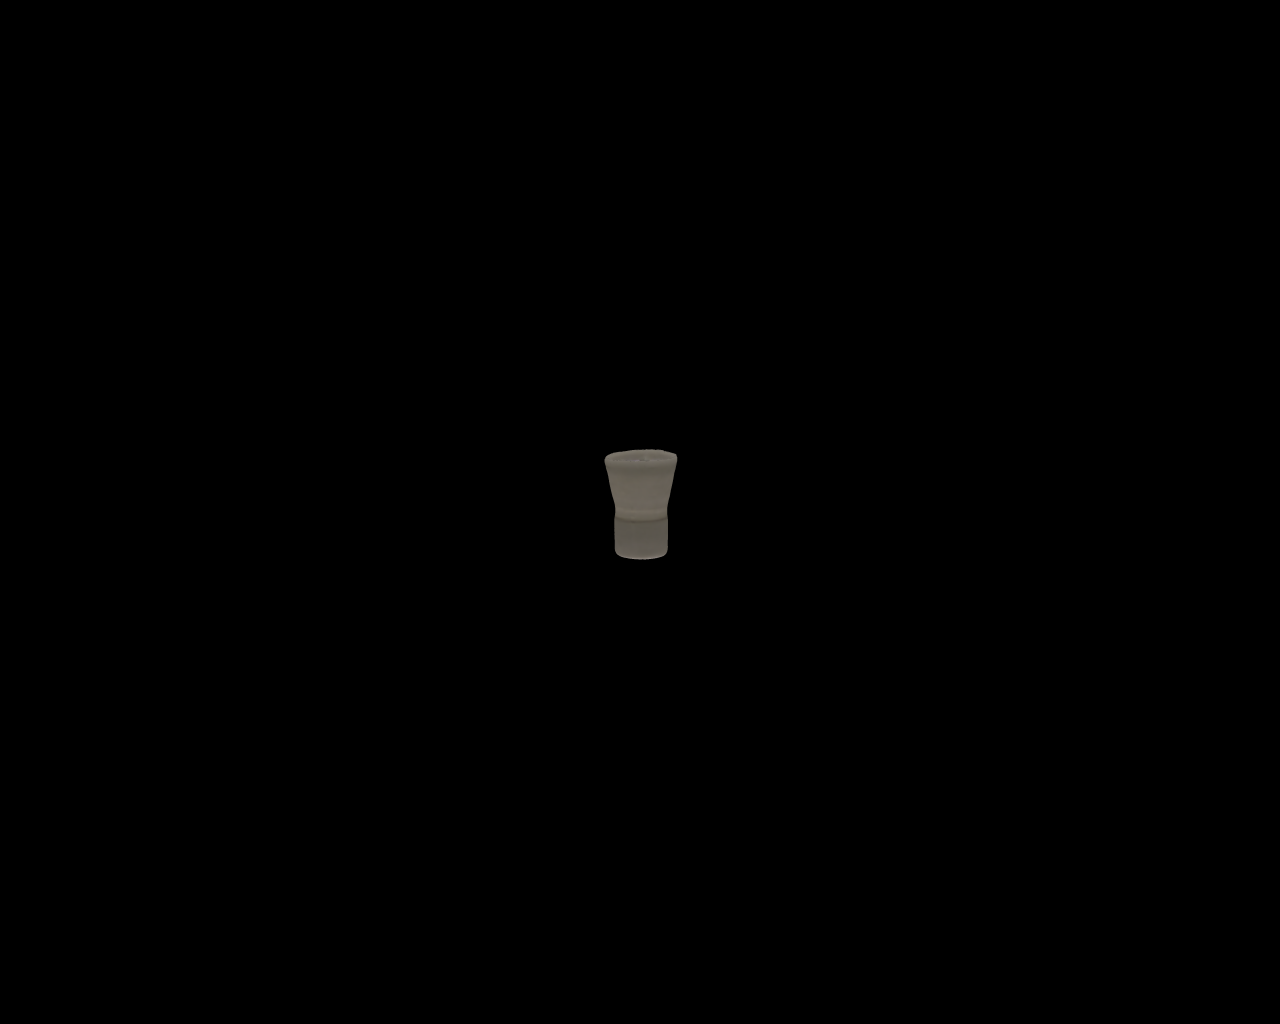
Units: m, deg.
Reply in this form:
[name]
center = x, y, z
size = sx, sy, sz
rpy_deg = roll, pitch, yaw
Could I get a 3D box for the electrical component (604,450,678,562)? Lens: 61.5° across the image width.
[electrical component]
center = 0.001, -0.003, 0.650
size = 0.044, 0.065, 0.044
rpy_deg = 0, 11, 0
